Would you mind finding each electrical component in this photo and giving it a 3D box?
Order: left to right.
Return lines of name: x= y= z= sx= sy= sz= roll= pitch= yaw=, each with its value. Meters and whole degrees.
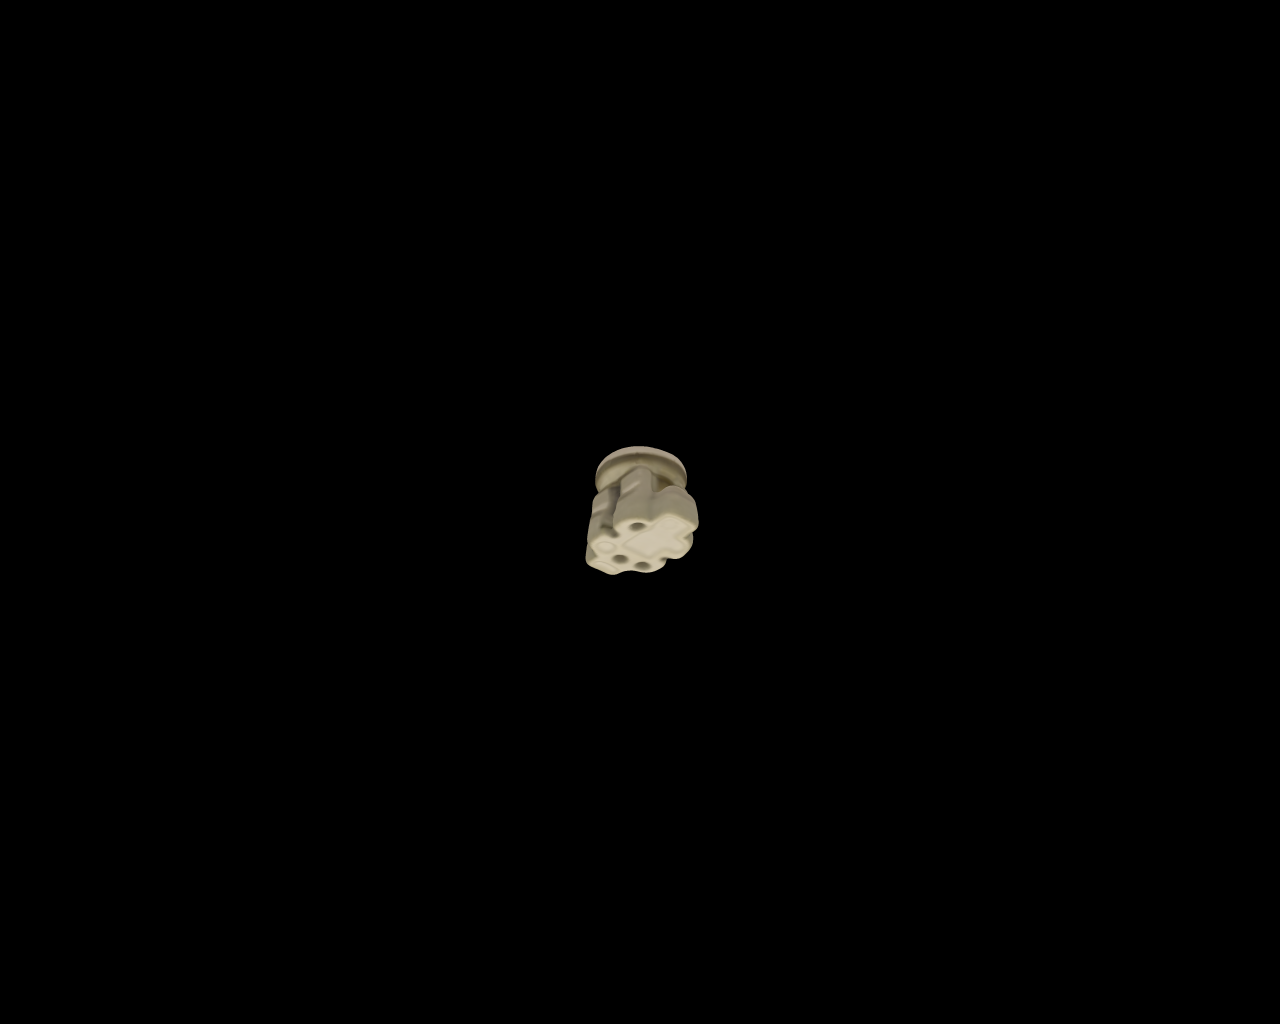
electrical component: x=0.001 y=-0.003 z=0.650 sx=0.058 sy=0.057 sz=0.078 roll=27 pitch=-44 yaw=-33
